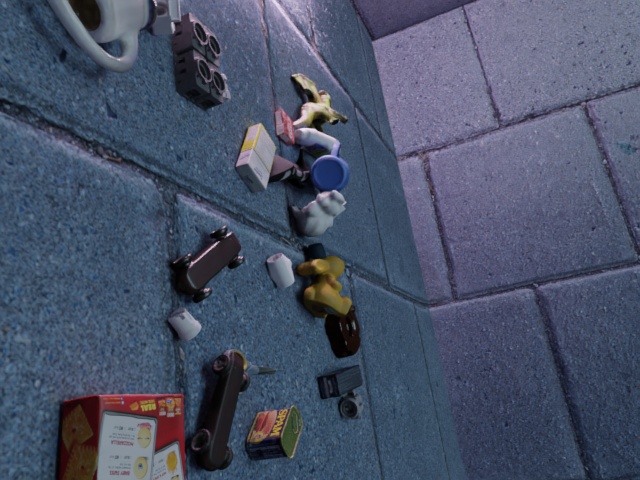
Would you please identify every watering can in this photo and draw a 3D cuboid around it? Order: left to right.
[{"bbox_3d":[-0.387,-0.445,0.835,0.229,0.103,0.342,-70,139,-59],"label":"watering can"}]

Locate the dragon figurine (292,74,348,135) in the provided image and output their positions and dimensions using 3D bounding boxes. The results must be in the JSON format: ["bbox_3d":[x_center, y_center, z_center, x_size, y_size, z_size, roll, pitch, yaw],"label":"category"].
[{"bbox_3d":[-0.038,-0.488,1.843,0.244,0.121,0.413,58,25,8],"label":"dragon figurine"}]

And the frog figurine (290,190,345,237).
[{"bbox_3d":[0.005,-0.076,1.511,0.135,0.158,0.125,45,36,-54],"label":"frog figurine"}]
